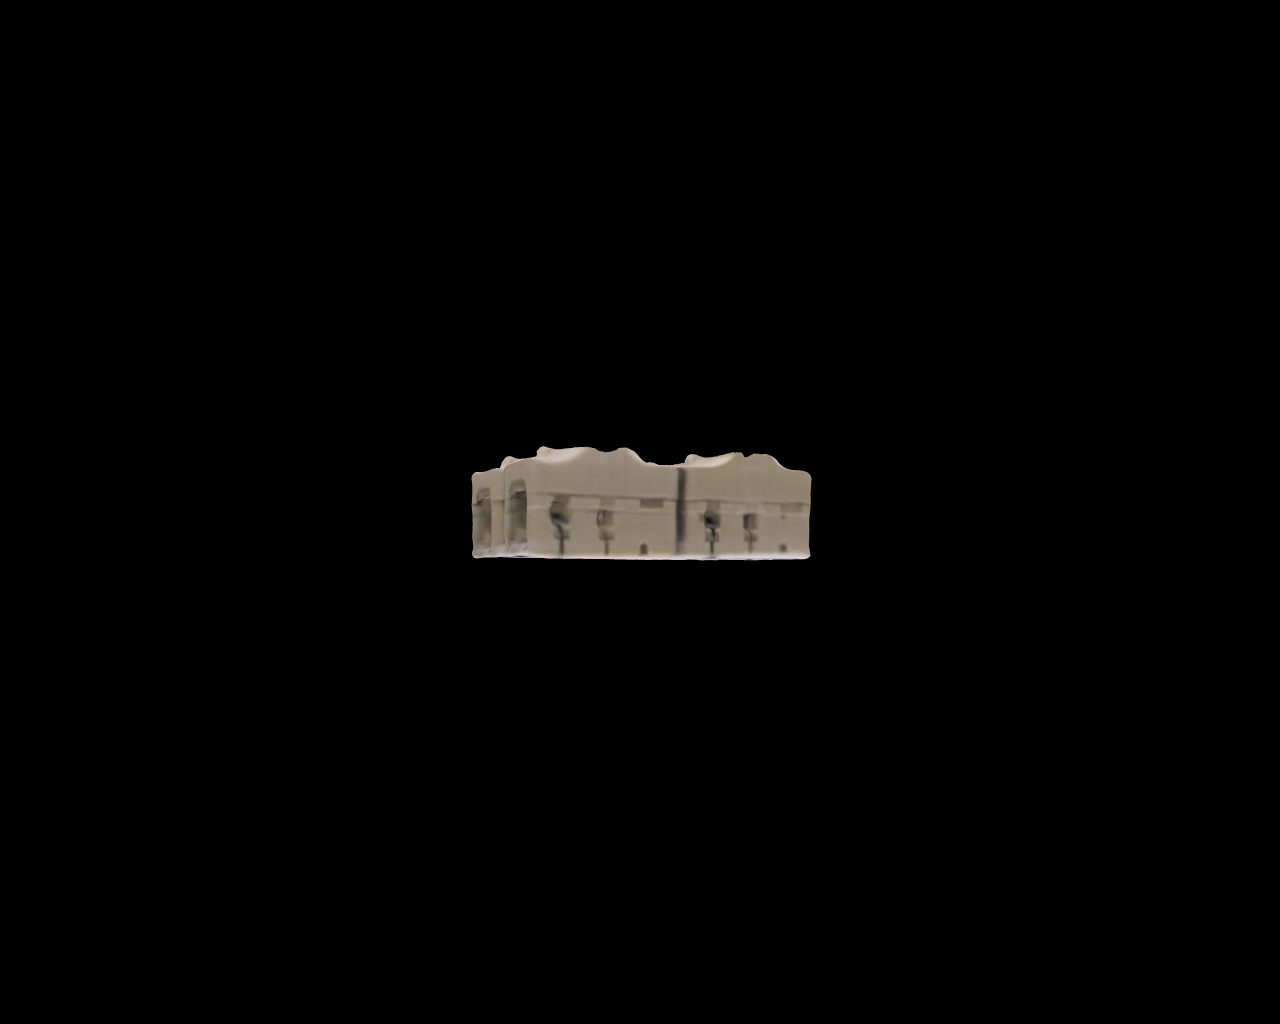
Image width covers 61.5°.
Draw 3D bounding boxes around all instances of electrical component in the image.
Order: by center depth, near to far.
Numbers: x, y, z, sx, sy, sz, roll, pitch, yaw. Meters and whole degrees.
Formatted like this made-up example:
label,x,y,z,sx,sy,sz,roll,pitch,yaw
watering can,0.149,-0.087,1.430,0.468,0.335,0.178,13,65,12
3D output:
label,x,y,z,sx,sy,sz,roll,pitch,yaw
electrical component,0.001,-0.003,0.650,0.186,0.060,0.105,2,-3,-27
